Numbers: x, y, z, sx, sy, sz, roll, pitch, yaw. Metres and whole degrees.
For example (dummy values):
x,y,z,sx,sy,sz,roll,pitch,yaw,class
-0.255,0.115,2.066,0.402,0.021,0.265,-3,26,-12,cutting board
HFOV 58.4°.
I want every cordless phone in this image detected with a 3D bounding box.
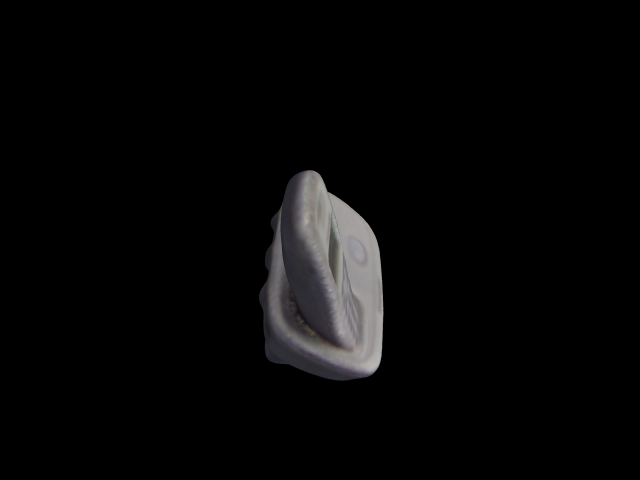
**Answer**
x,y,z,sx,sy,sz,roll,pitch,yaw,class
0.004,0.001,0.400,0.094,0.185,0.147,0,53,0,cordless phone
